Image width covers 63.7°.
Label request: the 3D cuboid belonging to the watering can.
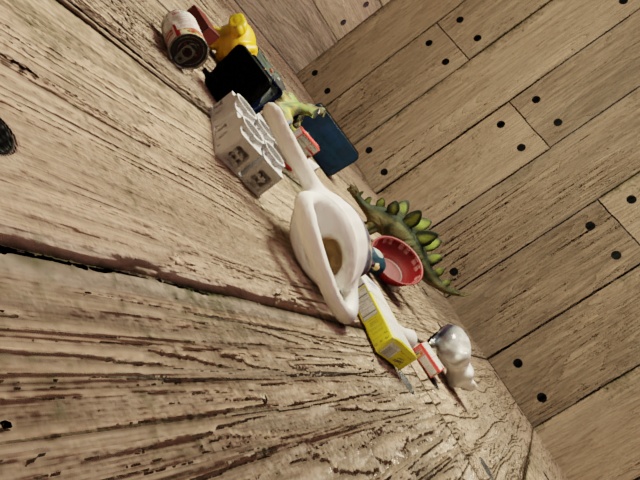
[{"bbox_3d":[0.003,-0.042,0.825,0.224,0.103,0.349,-2,74,-76],"label":"watering can"}]

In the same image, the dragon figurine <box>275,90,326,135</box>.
[{"bbox_3d":[-0.124,-0.409,1.542,0.244,0.121,0.413,38,17,8],"label":"dragon figurine"}]

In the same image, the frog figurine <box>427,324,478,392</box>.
[{"bbox_3d":[0.339,0.291,1.266,0.161,0.123,0.135,45,-11,13],"label":"frog figurine"}]
